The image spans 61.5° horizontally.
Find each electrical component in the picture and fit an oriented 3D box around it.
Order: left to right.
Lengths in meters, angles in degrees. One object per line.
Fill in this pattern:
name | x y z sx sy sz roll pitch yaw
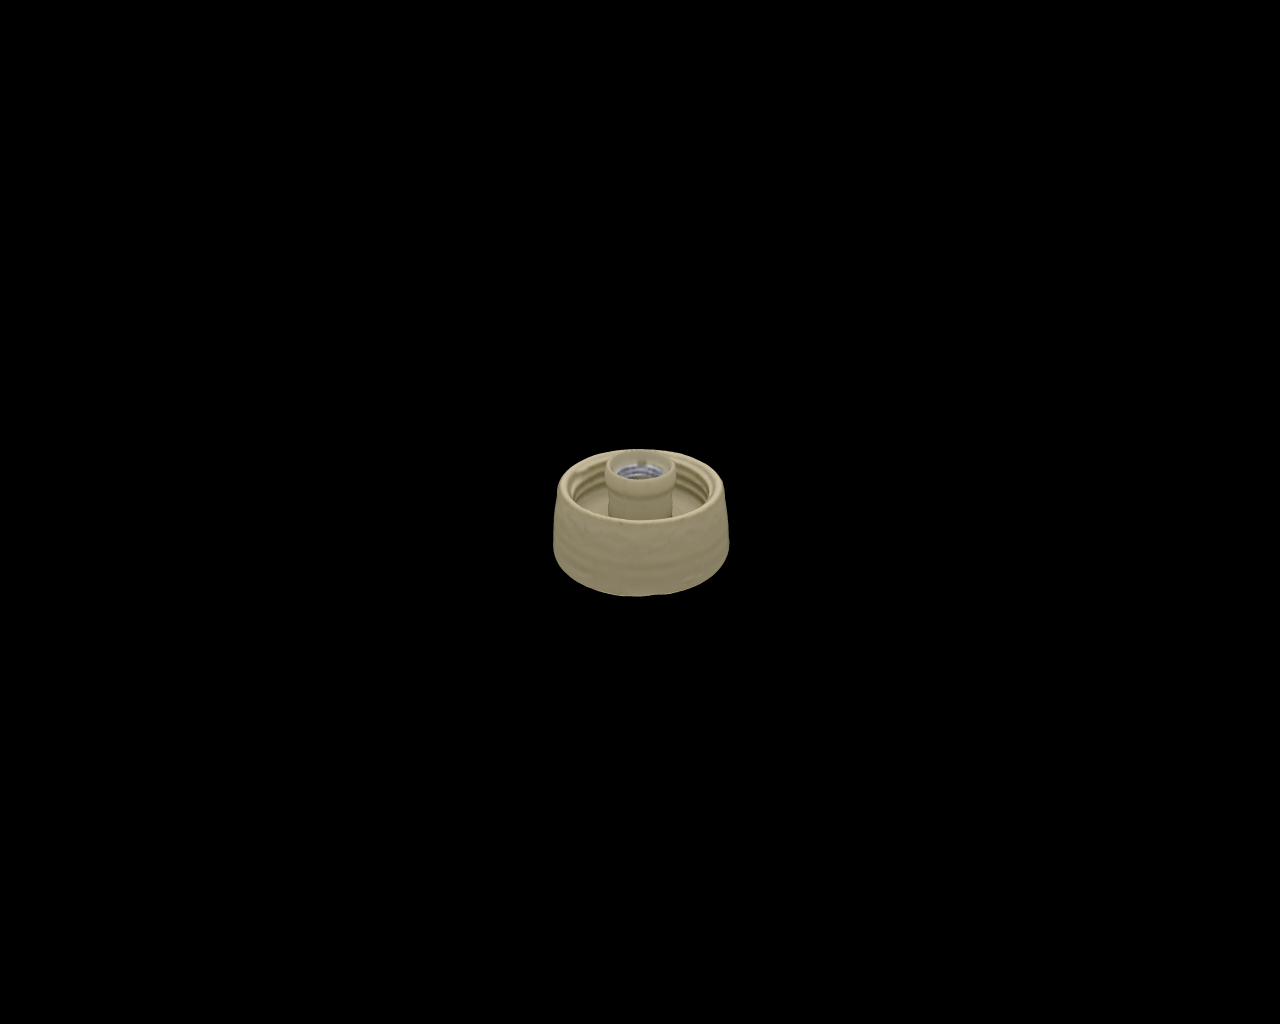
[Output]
electrical component | 0.001 -0.003 0.650 0.108 0.060 0.108 0 29 0
